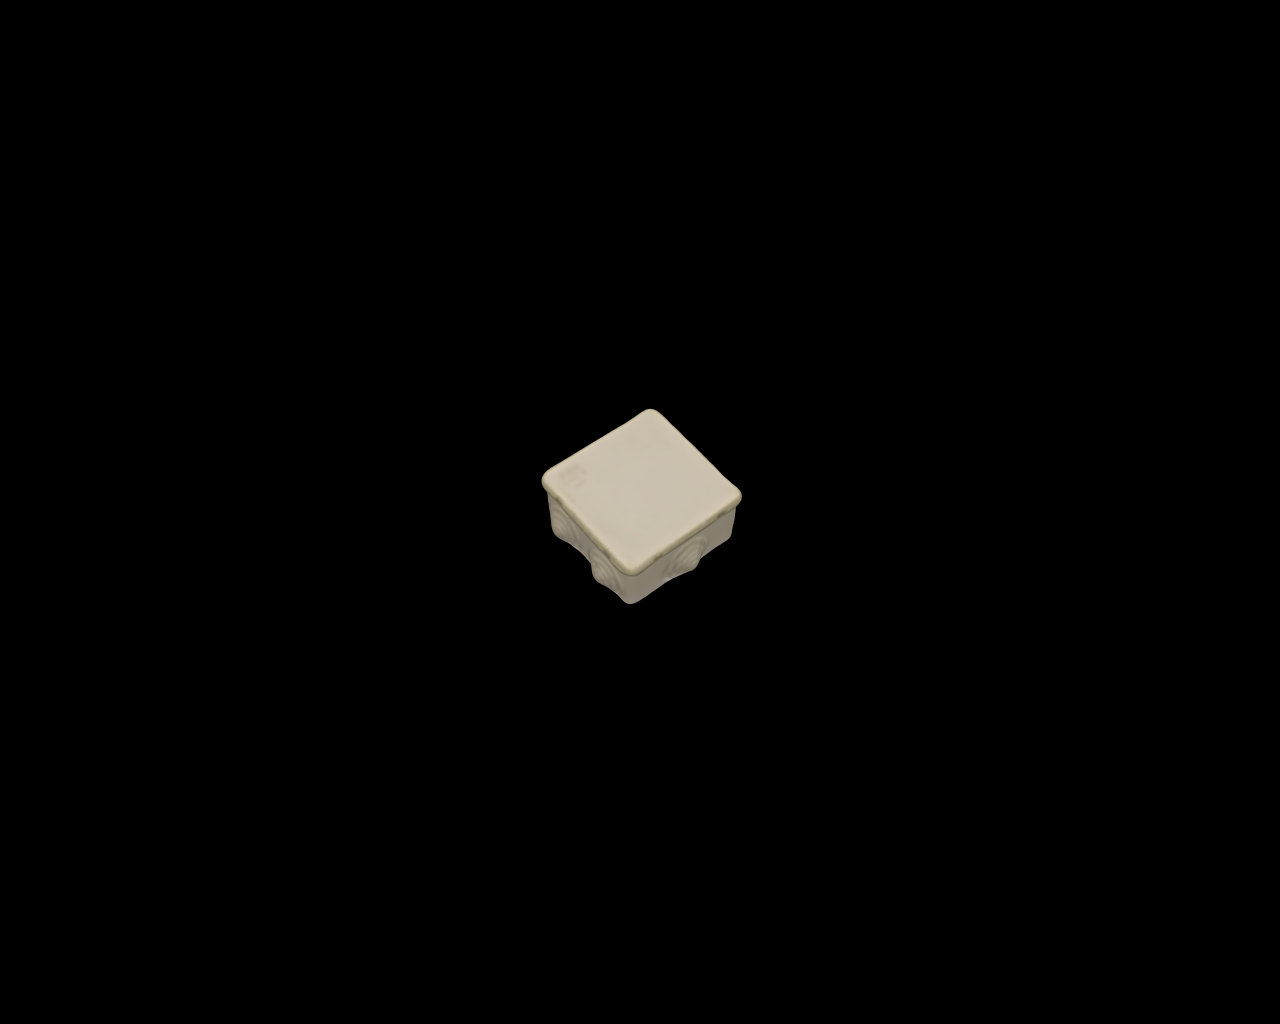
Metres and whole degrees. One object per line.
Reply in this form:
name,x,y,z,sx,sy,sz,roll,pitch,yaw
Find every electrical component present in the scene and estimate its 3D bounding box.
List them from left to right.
electrical component,0.001,-0.003,0.650,0.100,0.100,0.048,-33,-28,-20
